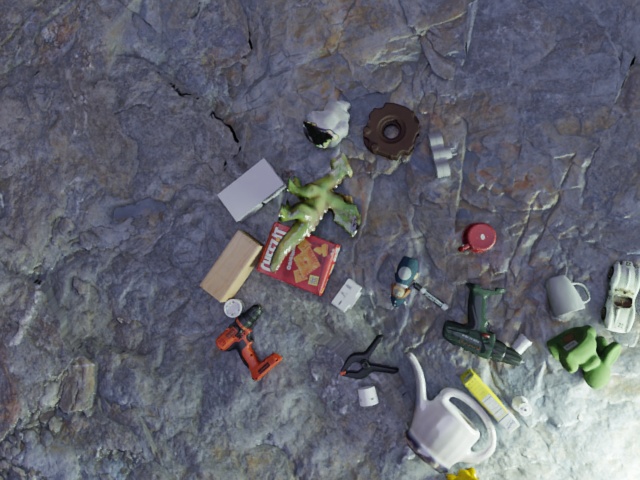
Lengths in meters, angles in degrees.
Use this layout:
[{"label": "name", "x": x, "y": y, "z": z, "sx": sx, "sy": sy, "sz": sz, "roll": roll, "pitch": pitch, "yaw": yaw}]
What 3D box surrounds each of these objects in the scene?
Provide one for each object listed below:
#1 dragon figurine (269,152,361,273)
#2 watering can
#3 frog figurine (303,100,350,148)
[{"label": "dragon figurine", "x": 0.005, "y": -0.077, "z": 1.534, "sx": 0.243, "sy": 0.120, "sz": 0.416, "roll": 12, "pitch": 73, "yaw": -2}, {"label": "watering can", "x": 0.323, "y": 0.501, "z": 1.452, "sx": 0.349, "sy": 0.104, "sz": 0.224, "roll": 42, "pitch": 92, "yaw": 9}, {"label": "frog figurine", "x": 0.026, "y": -0.367, "z": 1.600, "sx": 0.138, "sy": 0.120, "sz": 0.163, "roll": 15, "pitch": 52, "yaw": 17}]
